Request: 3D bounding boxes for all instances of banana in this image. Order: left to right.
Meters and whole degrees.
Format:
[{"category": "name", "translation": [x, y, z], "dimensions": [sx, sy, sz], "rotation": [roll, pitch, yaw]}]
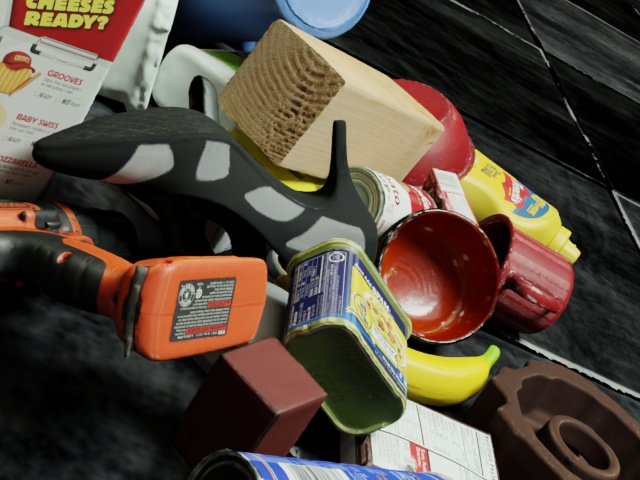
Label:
[{"category": "banana", "translation": [0.051, 0.085, 0.816], "dimensions": [0.197, 0.037, 0.069], "rotation": [21, 34, -16]}]

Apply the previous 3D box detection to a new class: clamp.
[{"category": "clamp", "translation": [-0.085, -0.036, 0.778], "dimensions": [0.120, 0.039, 0.171], "rotation": [-42, 104, -26]}]

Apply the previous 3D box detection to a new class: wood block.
[{"category": "wood block", "translation": [0.015, -0.110, 0.943], "dimensions": [0.090, 0.091, 0.205], "rotation": [46, 17, 24]}]

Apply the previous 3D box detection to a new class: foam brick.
[{"category": "foam brick", "translation": [-0.043, 0.106, 0.643], "dimensions": [0.053, 0.078, 0.051], "rotation": [46, 32, 22]}]

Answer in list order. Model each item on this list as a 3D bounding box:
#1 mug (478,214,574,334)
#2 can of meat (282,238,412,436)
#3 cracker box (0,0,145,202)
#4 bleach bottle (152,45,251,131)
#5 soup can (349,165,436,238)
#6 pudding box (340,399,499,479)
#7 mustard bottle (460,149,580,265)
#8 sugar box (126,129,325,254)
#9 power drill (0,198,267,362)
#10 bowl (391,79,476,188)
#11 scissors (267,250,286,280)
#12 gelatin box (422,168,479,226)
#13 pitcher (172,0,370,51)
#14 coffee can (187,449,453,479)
[{"category": "mug", "translation": [0.179, 0.038, 0.966], "dimensions": [0.081, 0.093, 0.117], "rotation": [28, 4, -20]}, {"category": "can of meat", "translation": [0.018, 0.064, 0.698], "dimensions": [0.102, 0.057, 0.084], "rotation": [55, 22, -28]}, {"category": "cracker box", "translation": [-0.221, -0.111, 0.654], "dimensions": [0.163, 0.214, 0.072], "rotation": [4, 40, -43]}, {"category": "bleach bottle", "translation": [-0.054, -0.151, 1.061], "dimensions": [0.102, 0.068, 0.250], "rotation": [39, 25, 13]}, {"category": "soup can", "translation": [0.051, -0.023, 0.935], "dimensions": [0.068, 0.068, 0.102], "rotation": [51, 19, 29]}, {"category": "pudding box", "translation": [0.069, 0.154, 0.727], "dimensions": [0.113, 0.039, 0.090], "rotation": [27, 27, -16]}, {"category": "mustard bottle", "translation": [0.195, -0.036, 1.142], "dimensions": [0.191, 0.058, 0.096], "rotation": [38, 29, 7]}, {"category": "sugar box", "translation": [-0.071, -0.045, 0.890], "dimensions": [0.093, 0.048, 0.175], "rotation": [42, 28, 15]}, {"category": "power drill", "translation": [-0.128, 0.017, 0.649], "dimensions": [0.188, 0.057, 0.184], "rotation": [14, 10, 30]}, {"category": "bowl", "translation": [0.083, -0.117, 1.089], "dimensions": [0.162, 0.055, 0.162], "rotation": [4, 40, -3]}, {"category": "scissors", "translation": [-0.006, 0.001, 0.912], "dimensions": [0.096, 0.016, 0.202], "rotation": [27, 28, -22]}, {"category": "gelatin box", "translation": [0.110, -0.012, 0.995], "dimensions": [0.030, 0.073, 0.089], "rotation": [13, 34, -19]}, {"category": "pitcher", "translation": [-0.061, -0.257, 1.005], "dimensions": [0.149, 0.145, 0.243], "rotation": [16, 3, -33]}, {"category": "coffee can", "translation": [0.005, 0.169, 0.565], "dimensions": [0.140, 0.103, 0.103], "rotation": [14, 33, -32]}]
